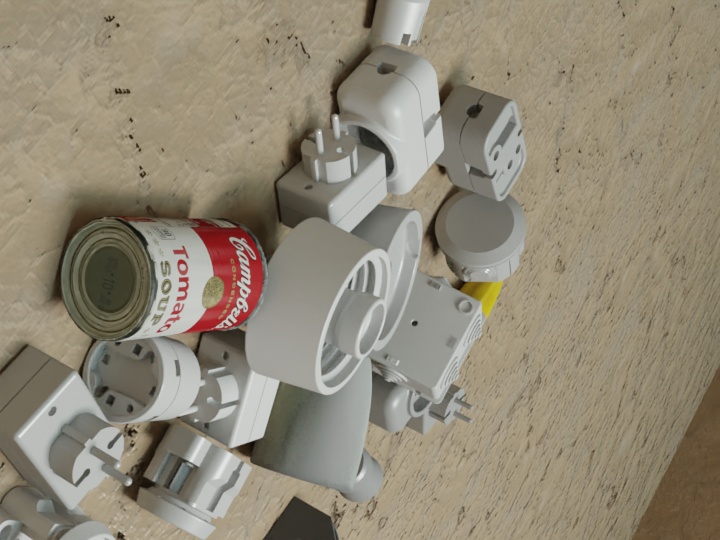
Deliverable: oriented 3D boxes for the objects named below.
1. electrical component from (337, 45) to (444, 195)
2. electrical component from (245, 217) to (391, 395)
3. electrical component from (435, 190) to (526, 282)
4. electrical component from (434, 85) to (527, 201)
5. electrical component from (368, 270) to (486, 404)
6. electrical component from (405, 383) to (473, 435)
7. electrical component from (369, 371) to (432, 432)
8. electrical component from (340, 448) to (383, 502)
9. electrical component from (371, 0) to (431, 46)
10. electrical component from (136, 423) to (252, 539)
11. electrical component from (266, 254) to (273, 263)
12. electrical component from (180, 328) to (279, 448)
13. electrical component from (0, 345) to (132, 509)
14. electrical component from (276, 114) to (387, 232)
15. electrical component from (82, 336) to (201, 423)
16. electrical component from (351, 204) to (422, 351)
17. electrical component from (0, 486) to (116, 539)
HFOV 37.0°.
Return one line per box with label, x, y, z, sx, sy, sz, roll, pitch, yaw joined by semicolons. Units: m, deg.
electrical component;0.020;-0.103;0.771;0.059;0.054;0.095;-51;150;-28
electrical component;-0.018;0.027;0.682;0.108;0.060;0.108;-53;155;-38
electrical component;0.110;-0.030;0.967;0.080;0.080;0.051;-57;157;-18
electrical component;0.098;-0.107;0.903;0.053;0.059;0.095;-58;152;-17
electrical component;0.047;0.050;0.896;0.099;0.100;0.048;-60;166;-13
electrical component;0.074;0.122;1.026;0.047;0.077;0.065;-43;146;-38
electrical component;0.036;0.092;0.950;0.095;0.059;0.053;-50;149;-30
electrical component;-0.008;0.178;0.955;0.045;0.045;0.055;-59;152;-15
electrical component;0.029;-0.183;0.741;0.040;0.040;0.046;-29;141;-51
electrical component;-0.113;0.143;0.721;0.057;0.058;0.078;-62;153;-15
electrical component;-0.052;0.033;0.759;0.043;0.043;0.081;-41;144;-40
electrical component;-0.095;0.080;0.713;0.077;0.047;0.065;-7;117;-60
electrical component;-0.155;0.094;0.584;0.047;0.076;0.083;-51;150;-27
electrical component;-0.020;-0.070;0.732;0.065;0.047;0.076;-46;147;-35
electrical component;-0.127;0.063;0.635;0.055;0.055;0.047;-67;157;1
electrical component;0.000;0.000;0.802;0.108;0.060;0.108;16;90;-74
electrical component;-0.177;0.162;0.617;0.058;0.057;0.078;-64;153;-4
